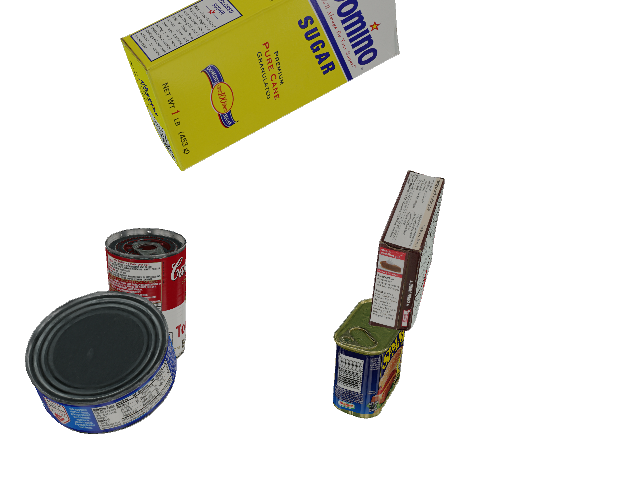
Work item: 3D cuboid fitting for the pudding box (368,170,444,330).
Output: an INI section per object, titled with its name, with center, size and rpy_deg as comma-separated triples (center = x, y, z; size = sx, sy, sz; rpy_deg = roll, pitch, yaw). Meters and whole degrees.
[pudding box]
center = 0.074, 0.008, 0.905
size = 0.039, 0.090, 0.113
rpy_deg = 11, 38, 9

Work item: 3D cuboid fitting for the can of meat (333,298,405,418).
[can of meat]
center = 0.051, 0.122, 1.102
size = 0.057, 0.084, 0.102
rpy_deg = 14, 28, 18

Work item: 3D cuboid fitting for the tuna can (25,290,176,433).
[tuna can]
center = -0.130, 0.073, 0.641
size = 0.086, 0.086, 0.034
rpy_deg = 0, -44, 8

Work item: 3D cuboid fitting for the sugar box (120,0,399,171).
[sugar box]
center = -0.033, -0.126, 0.695
size = 0.176, 0.048, 0.093
rpy_deg = -29, -37, -12

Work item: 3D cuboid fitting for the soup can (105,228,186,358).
[soup can]
center = -0.150, 0.048, 0.917
size = 0.068, 0.102, 0.068
rpy_deg = 2, 20, -1
